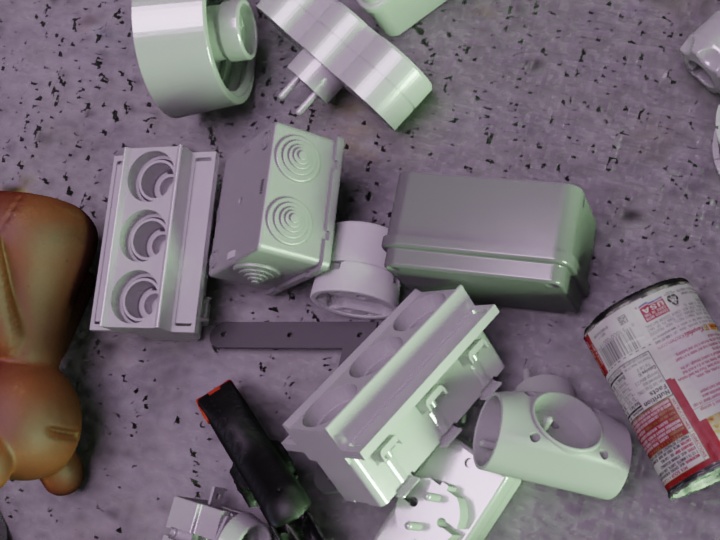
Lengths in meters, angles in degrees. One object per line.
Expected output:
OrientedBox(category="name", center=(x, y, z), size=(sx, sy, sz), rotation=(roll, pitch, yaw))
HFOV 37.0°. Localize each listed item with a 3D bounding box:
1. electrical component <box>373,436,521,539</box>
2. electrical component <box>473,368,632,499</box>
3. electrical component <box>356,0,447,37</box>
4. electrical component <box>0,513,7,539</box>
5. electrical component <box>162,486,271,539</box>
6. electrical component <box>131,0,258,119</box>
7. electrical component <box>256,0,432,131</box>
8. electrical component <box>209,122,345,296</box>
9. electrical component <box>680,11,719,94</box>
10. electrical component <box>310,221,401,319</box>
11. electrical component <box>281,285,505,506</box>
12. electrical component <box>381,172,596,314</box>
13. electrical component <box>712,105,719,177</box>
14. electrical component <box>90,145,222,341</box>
OrientedBox(category="electrical component", center=(0.044, 0.138, 0.611), size=(0.047, 0.076, 0.083), rotation=(33, 89, 25))
OrientedBox(category="electrical component", center=(0.107, 0.086, 0.610), size=(0.077, 0.044, 0.079), rotation=(15, 38, -10))
OrientedBox(category="electrical component", center=(0.037, -0.223, 0.718), size=(0.113, 0.057, 0.078), rotation=(-35, 67, 9))
OrientedBox(category="electrical component", center=(-0.284, 0.136, 0.749), size=(0.074, 0.052, 0.138), rotation=(-40, 66, 7))
OrientedBox(category="electrical component", center=(-0.089, 0.170, 0.670), size=(0.055, 0.048, 0.066), rotation=(10, 80, 30))
OrientedBox(category="electrical component", center=(-0.104, -0.160, 0.731), size=(0.060, 0.108, 0.108), rotation=(-4, 75, 14))
OrientedBox(category="electrical component", center=(-0.023, -0.137, 0.721), size=(0.073, 0.052, 0.138), rotation=(-47, 65, 4))
OrientedBox(category="electrical component", center=(-0.055, -0.038, 0.682), size=(0.100, 0.048, 0.099), rotation=(-23, 56, 59))
OrientedBox(category="electrical component", center=(0.224, -0.136, 0.632), size=(0.062, 0.043, 0.043), rotation=(-43, 66, 4))
OrientedBox(category="electrical component", center=(0.000, 0.000, 0.675), size=(0.055, 0.055, 0.047), rotation=(2, 70, 21))
OrientedBox(category="electrical component", center=(0.024, 0.071, 0.614), size=(0.121, 0.063, 0.079), rotation=(-44, 20, -29))
OrientedBox(category="electrical component", center=(0.077, -0.015, 0.637), size=(0.113, 0.078, 0.057), rotation=(6, 76, 22))
OrientedBox(category="electrical component", center=(0.240, -0.076, 0.606), size=(0.080, 0.051, 0.080), rotation=(-5, 74, 20))
OrientedBox(category="electrical component", center=(-0.131, -0.016, 0.724), size=(0.079, 0.063, 0.121), rotation=(0, 76, 21))
